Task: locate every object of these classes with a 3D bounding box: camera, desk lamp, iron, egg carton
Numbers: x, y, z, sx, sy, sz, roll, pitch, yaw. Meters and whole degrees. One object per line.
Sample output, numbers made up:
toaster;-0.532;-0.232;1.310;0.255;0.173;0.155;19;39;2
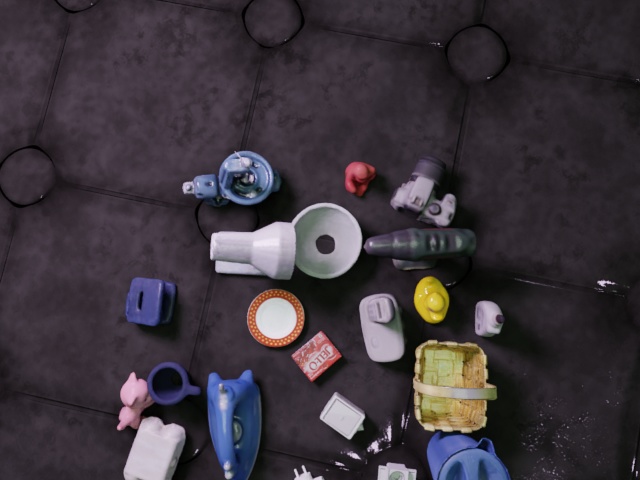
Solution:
camera;0.246;-0.112;1.278;0.143;0.101;0.137;24;85;5
desk lamp;-0.143;0.026;1.223;0.203;0.213;0.118;1;83;3
iron;-0.188;0.414;1.216;0.118;0.141;0.258;-6;83;2
egg carton;-0.360;0.469;1.254;0.107;0.069;0.150;17;84;5

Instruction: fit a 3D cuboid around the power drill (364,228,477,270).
power drill;0.205;0.018;1.210;0.229;0.208;0.076;-5;83;2

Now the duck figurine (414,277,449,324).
duck figurine;0.249;0.131;1.256;0.077;0.086;0.104;-8;83;2

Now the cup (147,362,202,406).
cup;-0.308;0.314;1.257;0.117;0.095;0.092;13;84;4

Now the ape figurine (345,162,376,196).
ape figurine;0.090;-0.146;1.294;0.078;0.092;0.076;-22;83;0

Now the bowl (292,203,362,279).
bowl;0.012;0.005;1.288;0.167;0.075;0.167;0;83;3

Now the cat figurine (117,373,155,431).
cat figurine;-0.405;0.354;1.246;0.067;0.118;0.128;24;85;6

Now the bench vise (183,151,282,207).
bench vise;-0.194;-0.122;1.240;0.207;0.220;0.121;-27;82;0

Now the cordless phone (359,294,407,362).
cordless phone;0.136;0.185;1.205;0.094;0.185;0.147;-13;83;2

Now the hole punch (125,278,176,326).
hole punch;-0.386;0.140;1.283;0.101;0.091;0.109;5;83;4

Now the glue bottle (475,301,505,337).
glue bottle;0.361;0.167;1.203;0.037;0.173;0.078;4;83;4
